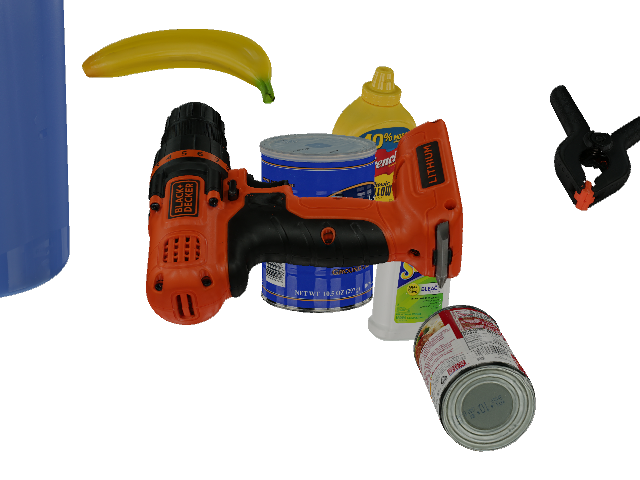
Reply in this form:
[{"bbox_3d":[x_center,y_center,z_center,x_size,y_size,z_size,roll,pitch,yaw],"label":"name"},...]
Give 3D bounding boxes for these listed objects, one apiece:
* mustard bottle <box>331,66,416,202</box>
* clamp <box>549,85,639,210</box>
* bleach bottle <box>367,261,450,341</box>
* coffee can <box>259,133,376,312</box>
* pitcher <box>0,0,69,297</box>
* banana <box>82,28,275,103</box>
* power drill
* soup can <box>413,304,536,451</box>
[{"bbox_3d":[0.055,-0.094,1.145,0.096,0.192,0.058,-7,33,-25],"label":"mustard bottle"},{"bbox_3d":[0.286,-0.104,1.143,0.120,0.039,0.171,19,48,19],"label":"clamp"},{"bbox_3d":[0.117,-0.002,1.345,0.102,0.251,0.068,-3,16,-17],"label":"bleach bottle"},{"bbox_3d":[-0.003,-0.018,0.952,0.103,0.140,0.103,0,15,0],"label":"coffee can"},{"bbox_3d":[-0.231,-0.085,0.677,0.149,0.243,0.145,-4,26,-10],"label":"pitcher"},{"bbox_3d":[-0.126,-0.171,1.001,0.198,0.037,0.069,9,45,18],"label":"banana"},{"bbox_3d":[-0.013,-0.029,0.654,0.187,0.057,0.184,-6,44,2],"label":"power drill"},{"bbox_3d":[0.108,0.096,0.759,0.068,0.068,0.102,0,19,-5],"label":"soup can"}]
